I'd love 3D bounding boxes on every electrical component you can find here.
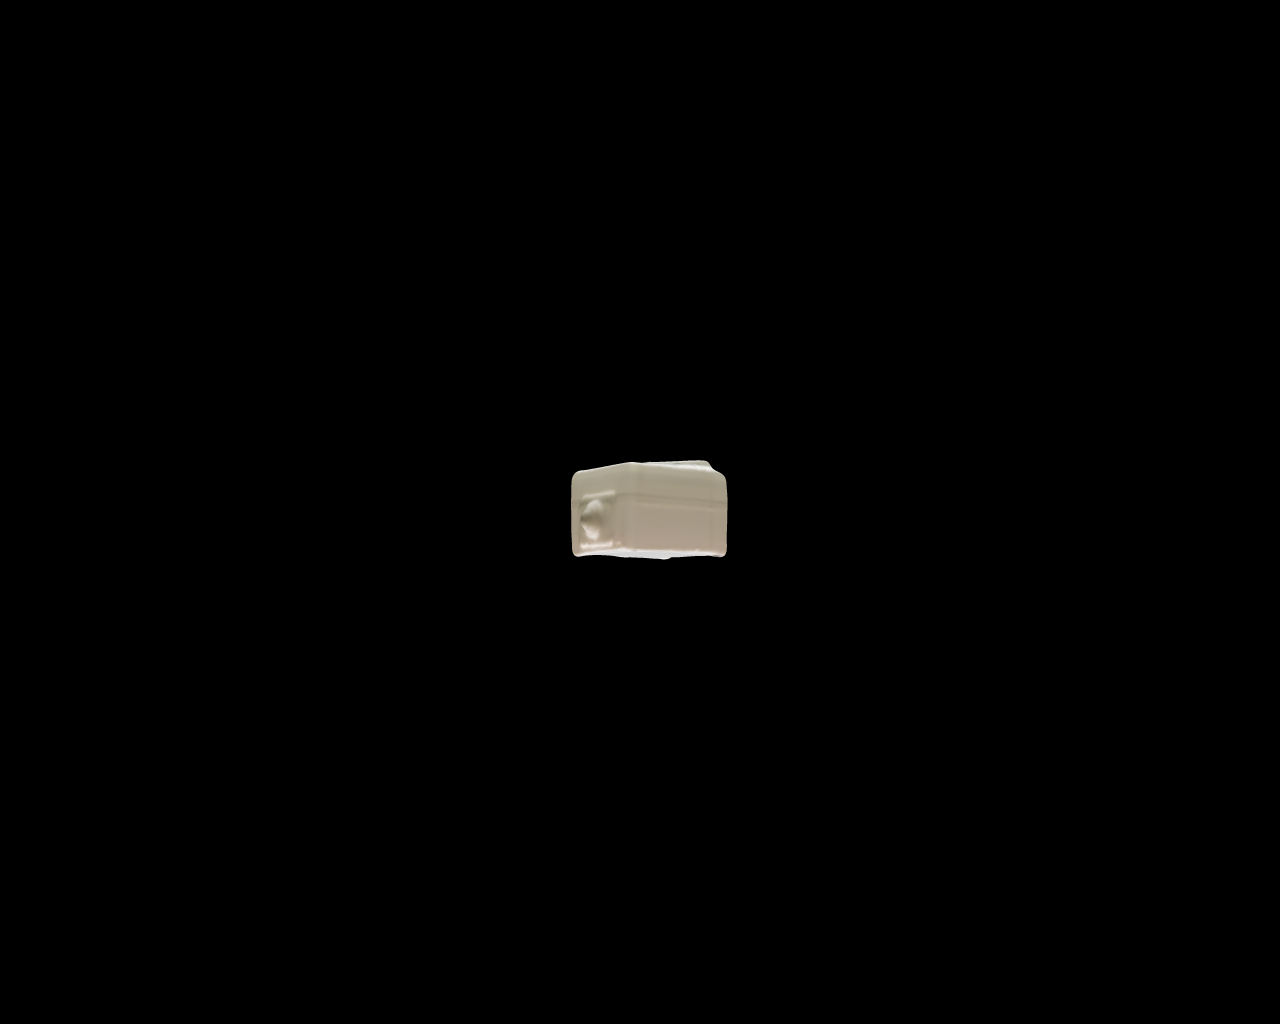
[{"bbox_3d":[0.001,-0.003,0.650,0.096,0.061,0.061,5,-8,-40],"label":"electrical component"}]
